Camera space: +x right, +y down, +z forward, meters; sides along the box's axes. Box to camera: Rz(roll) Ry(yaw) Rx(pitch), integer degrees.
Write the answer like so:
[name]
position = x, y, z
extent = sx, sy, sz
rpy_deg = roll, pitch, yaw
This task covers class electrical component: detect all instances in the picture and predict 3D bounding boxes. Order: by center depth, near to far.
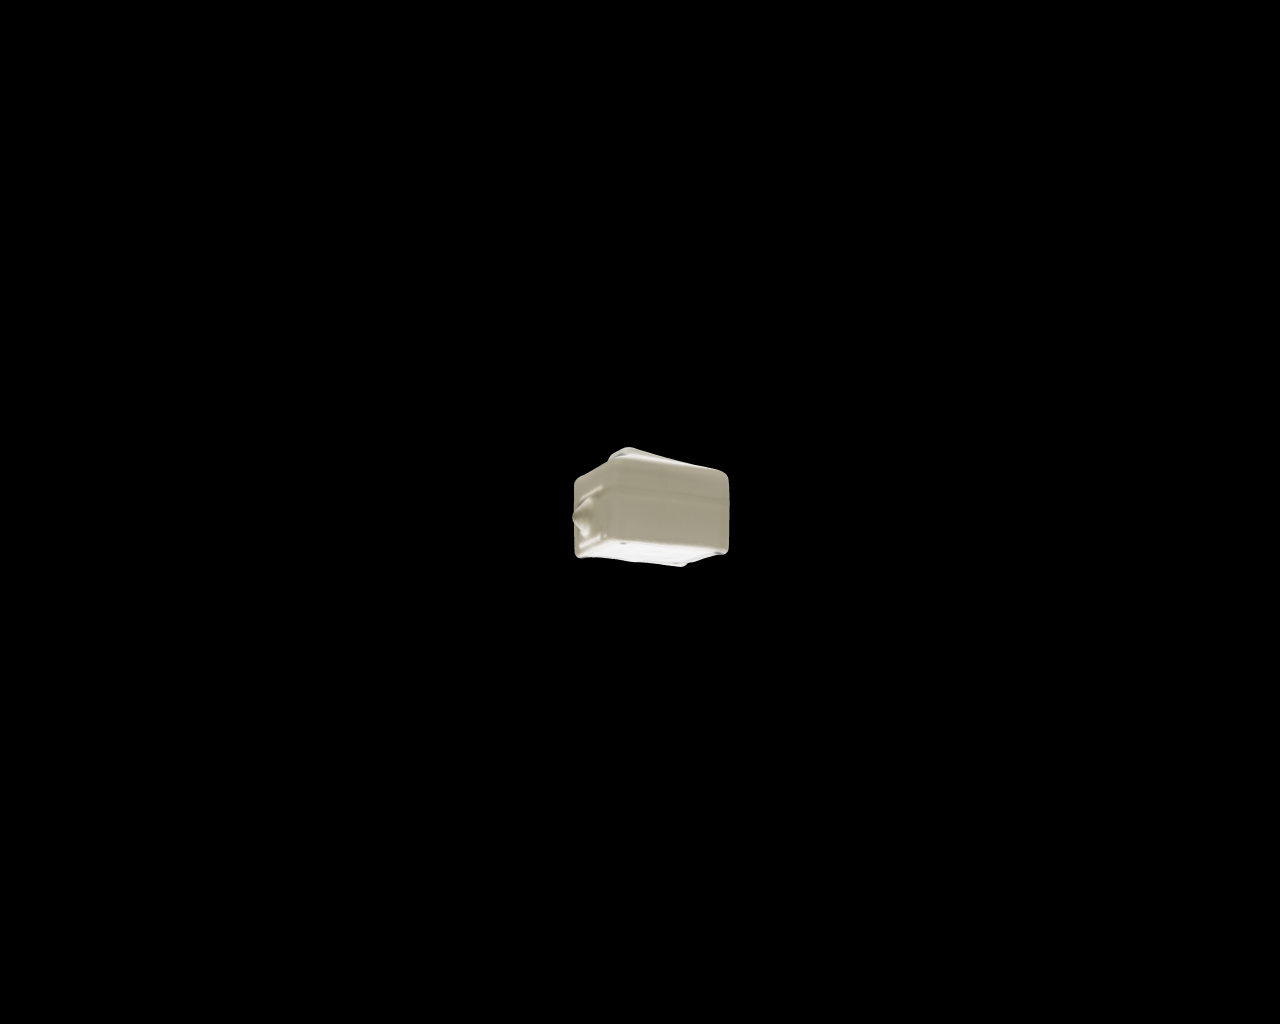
[electrical component]
position = 0.001, -0.003, 0.650
extent = 0.096, 0.061, 0.061
rpy_deg = 7, -15, -26
